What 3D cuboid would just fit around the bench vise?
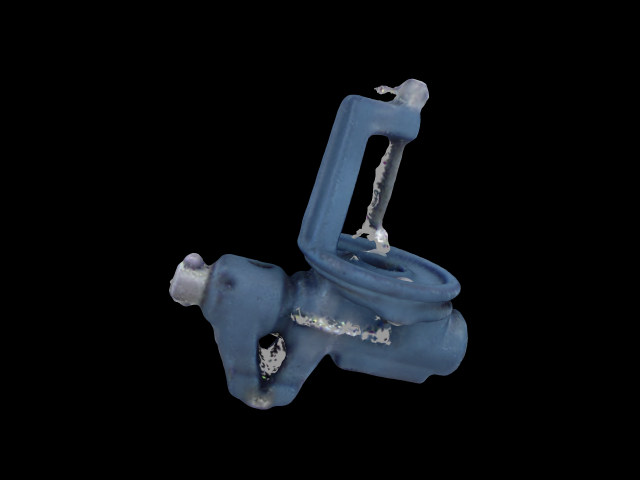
[{"bbox_3d":[0.009,0.004,0.390,0.208,0.220,0.121,-8,17,-26],"label":"bench vise"}]
